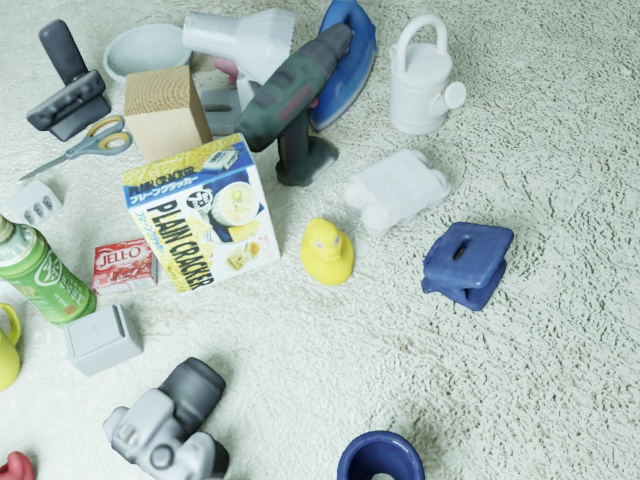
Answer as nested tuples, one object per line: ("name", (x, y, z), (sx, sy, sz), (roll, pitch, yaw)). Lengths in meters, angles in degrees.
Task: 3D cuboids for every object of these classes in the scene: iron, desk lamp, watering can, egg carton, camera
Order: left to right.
("camera", (-0.165, 0.214, 0.678), (0.142, 0.101, 0.137), (27, 63, 22))
("desk lamp", (-0.128, -0.276, 0.934), (0.203, 0.214, 0.118), (0, 56, 6))
("iron", (0.025, -0.328, 0.998), (0.118, 0.141, 0.258), (10, 58, 12))
("egg carton", (0.115, -0.073, 0.862), (0.150, 0.069, 0.107), (-29, 58, -14))
("watering can", (0.167, -0.266, 0.910), (0.172, 0.194, 0.101), (32, 65, 24))

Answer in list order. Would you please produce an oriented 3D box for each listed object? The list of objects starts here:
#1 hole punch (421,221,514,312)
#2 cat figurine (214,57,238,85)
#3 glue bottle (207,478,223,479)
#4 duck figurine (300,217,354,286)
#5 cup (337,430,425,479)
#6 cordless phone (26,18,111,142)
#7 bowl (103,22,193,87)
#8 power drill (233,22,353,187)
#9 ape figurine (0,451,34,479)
("hole punch", (0.196, 0.027, 0.774), (0.101, 0.091, 0.109), (26, 62, 21))
("cat figurine", (-0.136, -0.328, 1.028), (0.128, 0.118, 0.067), (-31, 59, -14))
("glue bottle", (-0.119, 0.278, 0.587), (0.037, 0.173, 0.078), (12, 58, 14))
("duck figurine", (0.007, 0.003, 0.812), (0.077, 0.086, 0.104), (-17, 56, -6))
("cup", (0.058, 0.275, 0.619), (0.091, 0.095, 0.118), (32, 65, 24))
("cordless phone", (-0.457, -0.277, 0.984), (0.094, 0.185, 0.148), (32, 65, 24))
("bowl", (-0.309, -0.326, 1.069), (0.167, 0.075, 0.167), (-2, 56, 4))
("power drill", (-0.027, -0.189, 0.869), (0.075, 0.209, 0.230), (34, 65, 25))
("ape figurine", (-0.380, 0.281, 0.659), (0.078, 0.092, 0.076), (-22, 57, -9))
